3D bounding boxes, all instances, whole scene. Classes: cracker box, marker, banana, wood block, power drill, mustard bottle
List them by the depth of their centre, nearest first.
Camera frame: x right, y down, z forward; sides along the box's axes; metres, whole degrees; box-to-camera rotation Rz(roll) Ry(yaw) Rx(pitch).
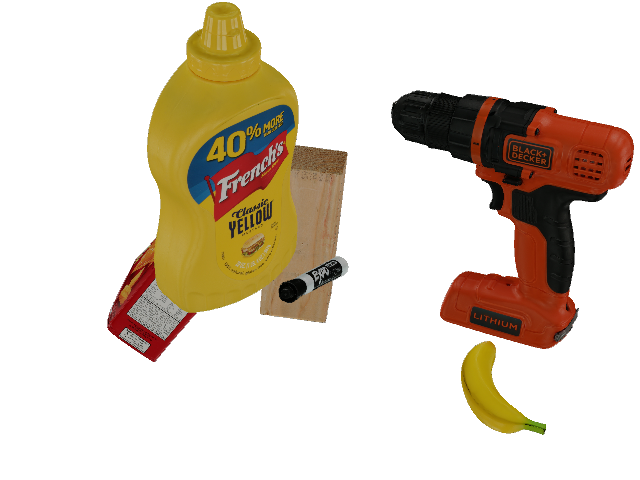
[{"bbox_3d":[-0.056,-0.051,0.629,0.096,0.192,0.058,-28,49,-31],"label":"mustard bottle"},{"bbox_3d":[0.136,-0.019,0.822,0.185,0.188,0.057,16,34,26],"label":"power drill"},{"bbox_3d":[-0.006,0.034,0.947,0.020,0.020,0.121,0,10,24],"label":"marker"},{"bbox_3d":[-0.129,0.001,1.129,0.072,0.214,0.164,36,23,-13],"label":"cracker box"},{"bbox_3d":[0.202,0.176,1.272,0.069,0.037,0.198,9,24,-15],"label":"banana"},{"bbox_3d":[-0.023,-0.010,1.380,0.090,0.206,0.090,7,24,2],"label":"wood block"}]
